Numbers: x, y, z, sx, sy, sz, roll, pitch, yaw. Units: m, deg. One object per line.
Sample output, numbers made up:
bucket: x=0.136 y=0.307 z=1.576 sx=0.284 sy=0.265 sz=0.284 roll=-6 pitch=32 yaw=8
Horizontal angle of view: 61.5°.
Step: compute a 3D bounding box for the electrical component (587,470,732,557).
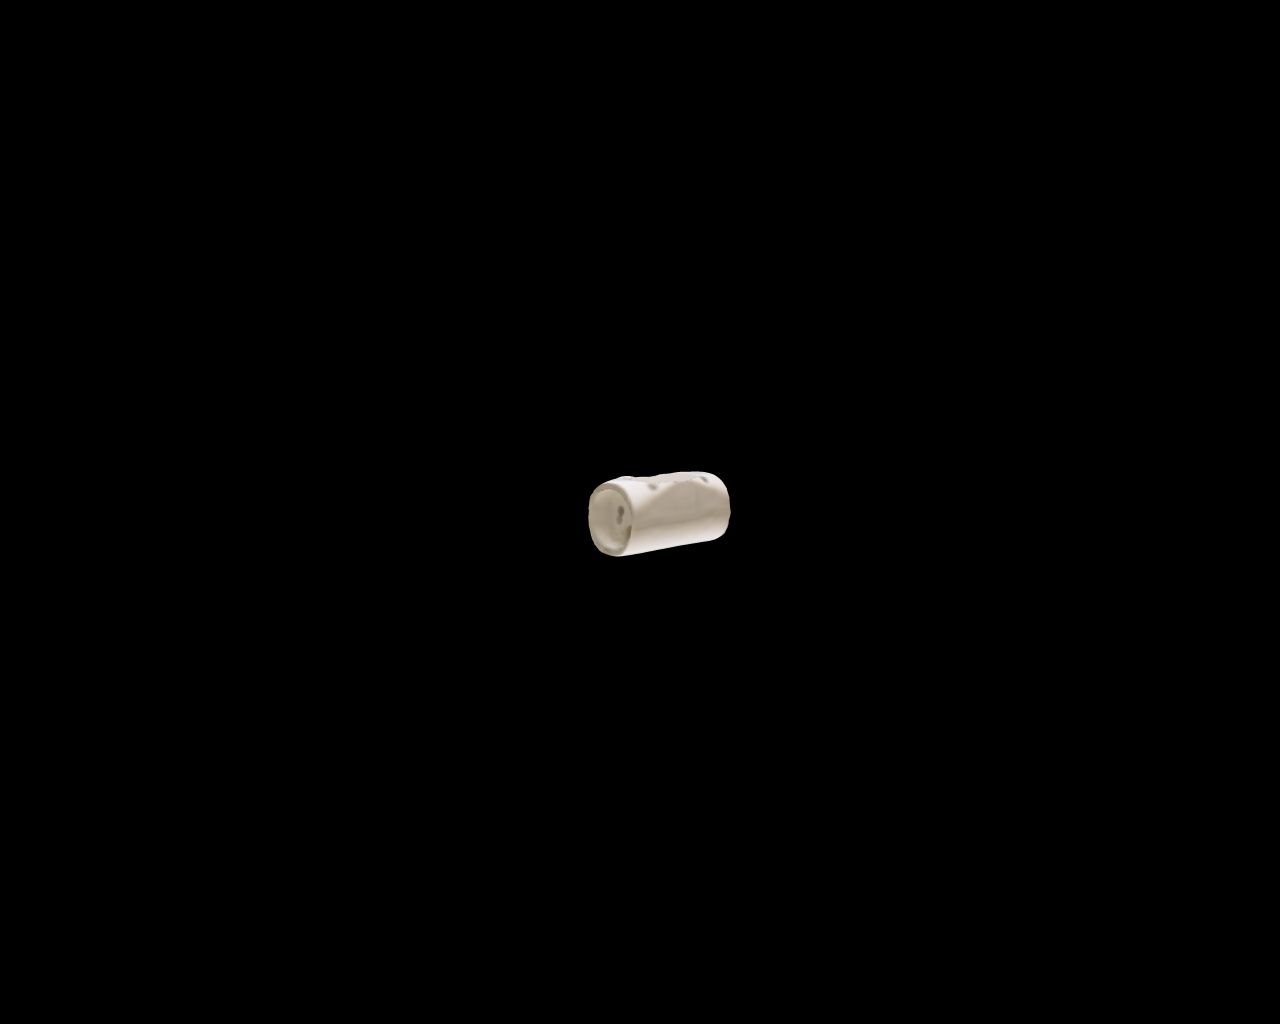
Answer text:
electrical component: x=0.001 y=-0.003 z=0.650 sx=0.077 sy=0.044 sz=0.079 roll=-8 pitch=13 yaw=-39
